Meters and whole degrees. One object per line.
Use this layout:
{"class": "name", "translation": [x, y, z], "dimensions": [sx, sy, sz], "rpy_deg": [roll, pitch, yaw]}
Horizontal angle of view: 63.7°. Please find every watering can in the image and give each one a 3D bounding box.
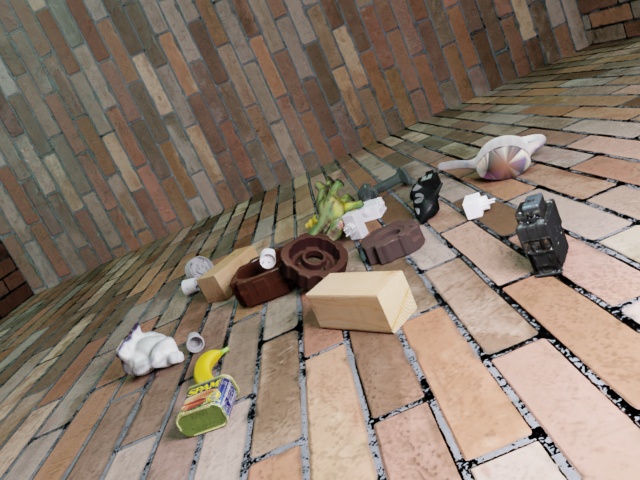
{"class": "watering can", "translation": [0.527, -0.249, 1.608], "dimensions": [0.345, 0.103, 0.228], "rpy_deg": [-17, 17, 25]}

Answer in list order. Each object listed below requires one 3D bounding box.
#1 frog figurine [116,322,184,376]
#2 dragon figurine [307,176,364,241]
{"class": "frog figurine", "translation": [-0.416, 0.290, 1.300], "dimensions": [0.159, 0.121, 0.138], "rpy_deg": [14, 12, 6]}
{"class": "dragon figurine", "translation": [0.005, -0.090, 1.779], "dimensions": [0.121, 0.244, 0.413], "rpy_deg": [42, -7, -23]}
